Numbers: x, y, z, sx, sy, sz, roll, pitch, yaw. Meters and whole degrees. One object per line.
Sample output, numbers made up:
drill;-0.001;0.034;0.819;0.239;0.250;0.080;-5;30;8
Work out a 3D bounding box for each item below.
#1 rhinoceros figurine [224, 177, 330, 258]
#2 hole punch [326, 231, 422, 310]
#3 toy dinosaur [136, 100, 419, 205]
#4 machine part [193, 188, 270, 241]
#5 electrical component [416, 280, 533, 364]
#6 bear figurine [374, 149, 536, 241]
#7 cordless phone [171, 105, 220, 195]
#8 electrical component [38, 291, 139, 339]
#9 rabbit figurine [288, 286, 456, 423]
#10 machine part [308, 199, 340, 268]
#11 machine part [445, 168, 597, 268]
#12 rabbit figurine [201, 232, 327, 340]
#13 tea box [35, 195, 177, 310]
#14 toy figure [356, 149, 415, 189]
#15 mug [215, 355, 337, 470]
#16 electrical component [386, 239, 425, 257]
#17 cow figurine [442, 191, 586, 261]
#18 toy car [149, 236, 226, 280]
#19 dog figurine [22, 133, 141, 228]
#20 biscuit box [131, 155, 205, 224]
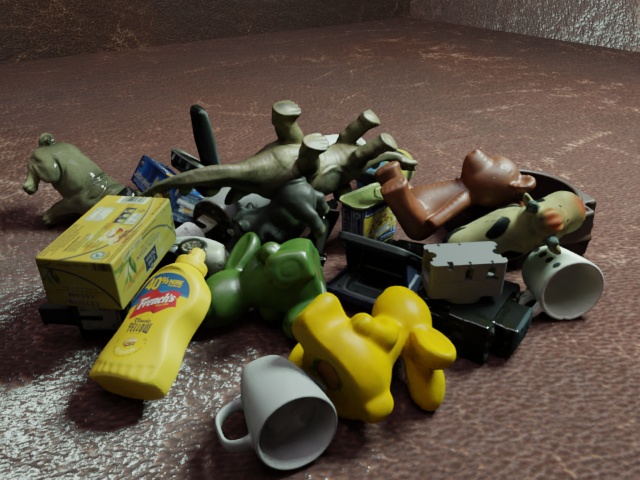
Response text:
rhinoceros figurine;-0.072;-0.014;0.788;0.190;0.112;0.073;-37;26;31
hole punch;0.079;0.047;0.747;0.142;0.092;0.115;14;0;29
toy dinosaur;-0.045;-0.107;0.838;0.471;0.198;0.105;-3;52;-28
machine part;-0.143;-0.068;0.948;0.079;0.079;0.243;12;31;21
electrical component;0.192;0.091;0.677;0.134;0.058;0.115;18;37;30
bear figurine;0.196;-0.083;0.786;0.196;0.131;0.120;-29;22;15
cordless phone;-0.240;-0.175;1.032;0.089;0.184;0.147;-25;37;-28
electrical component;-0.287;0.087;0.685;0.119;0.074;0.048;-2;29;5
rabbit figurine;0.070;0.108;0.588;0.163;0.121;0.173;25;37;30
machine part;-0.002;-0.003;0.841;0.039;0.084;0.139;27;43;-8
machine part;0.325;-0.046;0.885;0.201;0.087;0.201;-8;30;-15
rabbit figurine;-0.085;0.052;0.701;0.170;0.121;0.159;-16;32;5
tea box;-0.260;0.010;0.676;0.098;0.068;0.170;4;31;9
toy figure;0.124;-0.124;1.036;0.089;0.082;0.180;28;29;11
mug;-0.051;0.168;0.538;0.109;0.080;0.107;-22;24;-15
electrical component;0.149;0.015;0.823;0.094;0.021;0.063;10;1;-39
cow figurine;0.253;-0.009;0.720;0.195;0.085;0.127;-26;-1;29
toy car;-0.231;0.027;0.786;0.202;0.073;0.056;7;34;14
dog figurine;-0.389;-0.100;0.928;0.191;0.172;0.121;1;40;18
biscuit box;-0.281;-0.092;0.987;0.062;0.059;0.203;26;6;-44
